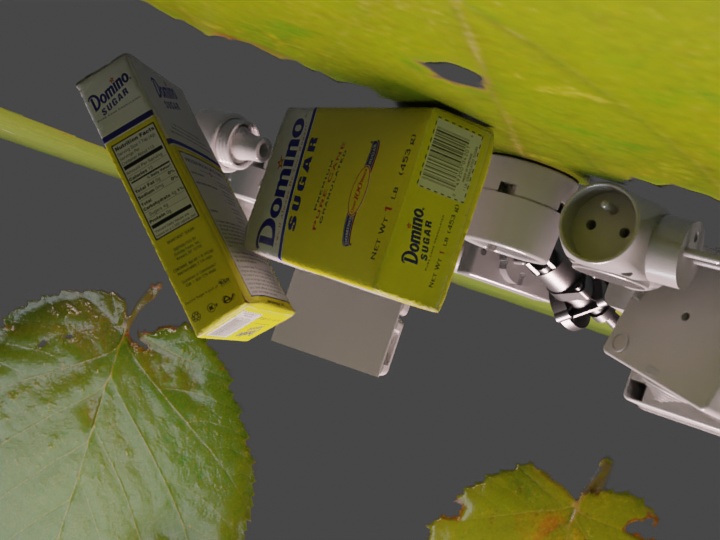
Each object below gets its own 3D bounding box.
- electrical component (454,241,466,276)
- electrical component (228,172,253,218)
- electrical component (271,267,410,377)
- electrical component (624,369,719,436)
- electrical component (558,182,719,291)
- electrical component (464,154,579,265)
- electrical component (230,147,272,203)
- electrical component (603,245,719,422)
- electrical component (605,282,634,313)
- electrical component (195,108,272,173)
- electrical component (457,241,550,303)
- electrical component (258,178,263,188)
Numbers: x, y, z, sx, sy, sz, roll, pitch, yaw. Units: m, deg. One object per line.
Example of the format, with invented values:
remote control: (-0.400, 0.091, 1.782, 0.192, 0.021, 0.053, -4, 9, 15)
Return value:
electrical component: (0.112, -0.014, 1.058, 0.062, 0.043, 0.043, 17, 178, 12)
electrical component: (-0.099, -0.076, 0.974, 0.043, 0.062, 0.043, 18, 179, 0)
electrical component: (0.000, 0.000, 0.853, 0.089, 0.150, 0.062, 18, 177, 8)
electrical component: (0.258, 0.061, 0.759, 0.109, 0.108, 0.056, 17, 176, 33)
electrical component: (0.155, -0.012, 0.568, 0.079, 0.044, 0.077, 17, 178, 34)
electrical component: (0.086, -0.033, 0.592, 0.055, 0.047, 0.055, 18, 179, 0)
electrical component: (-0.083, -0.080, 0.924, 0.055, 0.047, 0.055, 18, 179, 0)
electrical component: (0.201, 0.034, 0.624, 0.048, 0.099, 0.100, 25, -174, -37)
electrical component: (0.213, 0.014, 0.701, 0.089, 0.050, 0.056, 18, 178, 30)
electrical component: (-0.091, -0.089, 0.757, 0.062, 0.043, 0.043, 16, 177, 34)
electrical component: (0.140, -0.005, 0.951, 0.083, 0.047, 0.076, 19, 179, -12)
electrical component: (-0.033, -0.055, 0.750, 0.042, 0.081, 0.063, -14, 127, 48)
